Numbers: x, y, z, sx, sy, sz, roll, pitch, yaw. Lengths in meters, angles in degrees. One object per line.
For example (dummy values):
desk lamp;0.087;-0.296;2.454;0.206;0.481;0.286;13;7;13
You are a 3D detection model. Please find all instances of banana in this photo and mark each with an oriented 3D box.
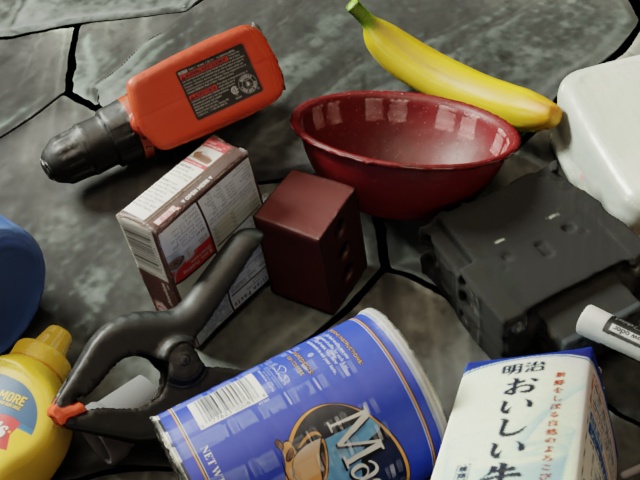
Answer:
banana;0.103;-0.124;0.825;0.198;0.069;0.037;32;93;26

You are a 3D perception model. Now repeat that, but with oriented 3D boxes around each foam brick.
foam brick;-0.005;0.001;0.720;0.051;0.078;0.053;19;53;26

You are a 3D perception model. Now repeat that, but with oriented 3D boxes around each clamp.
clamp;-0.077;0.081;0.649;0.171;0.039;0.120;-32;85;-20

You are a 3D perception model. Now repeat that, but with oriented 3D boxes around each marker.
marker;0.201;0.070;0.595;0.121;0.020;0.020;27;57;31

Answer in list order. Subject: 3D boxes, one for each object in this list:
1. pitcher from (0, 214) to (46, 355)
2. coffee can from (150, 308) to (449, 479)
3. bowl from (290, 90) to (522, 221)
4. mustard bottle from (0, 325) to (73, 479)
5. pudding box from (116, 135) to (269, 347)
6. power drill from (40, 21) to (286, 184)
pitcher;-0.318;0.006;0.747;0.243;0.149;0.144;25;41;25
coffee can;-0.010;0.114;0.600;0.140;0.103;0.103;-25;49;-13
bowl;0.058;-0.057;0.755;0.162;0.055;0.162;3;25;-2
mustard bottle;-0.206;0.130;0.650;0.096;0.058;0.191;8;49;25
pudding box;-0.076;0.002;0.707;0.039;0.113;0.090;26;56;32
power drill;-0.113;-0.095;0.776;0.184;0.057;0.188;-29;10;-15
